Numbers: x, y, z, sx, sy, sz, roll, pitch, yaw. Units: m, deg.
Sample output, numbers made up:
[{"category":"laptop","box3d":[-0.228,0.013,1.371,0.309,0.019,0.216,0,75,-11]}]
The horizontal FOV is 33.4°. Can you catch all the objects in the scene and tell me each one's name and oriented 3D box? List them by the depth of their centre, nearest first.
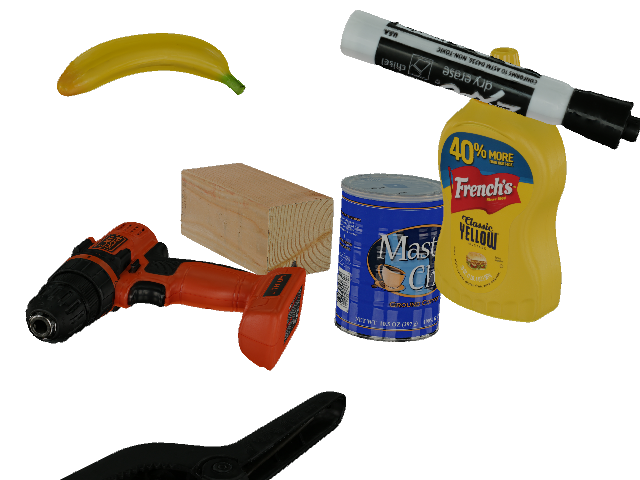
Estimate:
[{"category":"marker","box3d":[0.066,-0.063,0.419,0.121,0.020,0.020,21,5,13]},{"category":"clamp","box3d":[-0.051,0.132,0.575,0.209,0.036,0.165,-1,20,-14]},{"category":"mustard bottle","box3d":[0.129,-0.042,0.766,0.058,0.192,0.096,-22,30,-40]},{"category":"power drill","box3d":[-0.115,0.045,0.837,0.188,0.057,0.184,14,24,9]},{"category":"coffee can","box3d":[0.067,0.014,1.020,0.103,0.140,0.103,3,14,-1]},{"category":"banana","box3d":[-0.171,-0.176,1.059,0.197,0.070,0.037,-7,-39,-30]},{"category":"wood block","box3d":[-0.081,-0.027,1.295,0.090,0.090,0.206,-9,20,-34]}]
